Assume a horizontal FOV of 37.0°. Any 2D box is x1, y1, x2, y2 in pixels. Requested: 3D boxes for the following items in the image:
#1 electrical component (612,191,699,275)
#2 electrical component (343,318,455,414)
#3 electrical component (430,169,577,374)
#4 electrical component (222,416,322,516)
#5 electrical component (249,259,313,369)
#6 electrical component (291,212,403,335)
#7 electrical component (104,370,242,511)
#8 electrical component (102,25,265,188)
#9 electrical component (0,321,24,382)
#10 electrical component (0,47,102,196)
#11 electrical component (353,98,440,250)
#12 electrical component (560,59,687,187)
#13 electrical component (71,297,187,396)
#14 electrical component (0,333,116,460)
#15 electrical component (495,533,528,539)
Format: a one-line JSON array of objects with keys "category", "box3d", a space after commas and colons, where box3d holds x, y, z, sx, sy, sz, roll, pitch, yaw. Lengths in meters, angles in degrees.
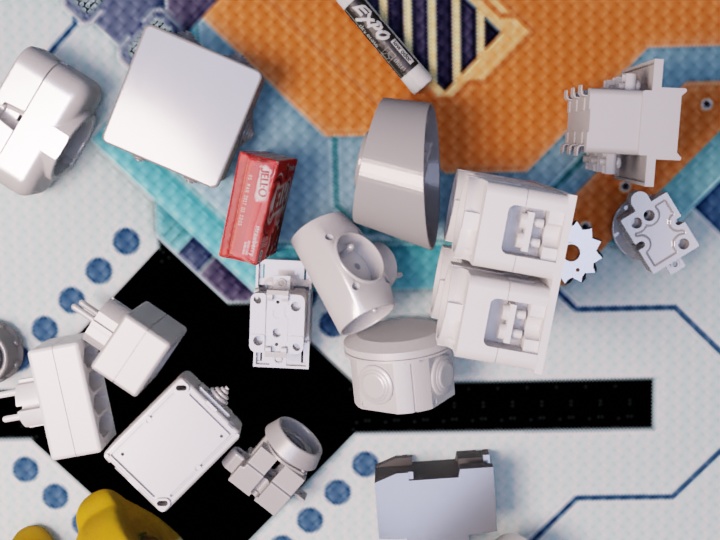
[{"category": "electrical component", "box3d": [0.208, -0.029, 0.768, 0.048, 0.055, 0.066, -32, 95, 5]}, {"category": "electrical component", "box3d": [0.030, 0.067, 0.774, 0.080, 0.080, 0.051, -5, 103, 2]}, {"category": "electrical component", "box3d": [0.087, -0.008, 0.708, 0.060, 0.186, 0.105, 10, 97, 0]}, {"category": "electrical component", "box3d": [-0.061, 0.143, 0.804, 0.066, 0.048, 0.055, 39, 104, -4]}, {"category": "electrical component", "box3d": [-0.057, 0.034, 0.780, 0.042, 0.064, 0.081, 2, 97, 1]}, {"category": "electrical component", "box3d": [0.000, 0.000, 0.771, 0.044, 0.079, 0.077, -43, 69, 39]}, {"category": "electrical component", "box3d": [-0.132, 0.120, 0.798, 0.096, 0.061, 0.061, -45, 94, -2]}, {"category": "electrical component", "box3d": [-0.123, -0.116, 0.770, 0.100, 0.048, 0.099, 23, 97, -1]}, {"category": "electrical component", "box3d": [-0.279, 0.064, 0.790, 0.048, 0.062, 0.048, 0, 97, 2]}, {"category": "electrical component", "box3d": [-0.230, -0.103, 0.772, 0.059, 0.053, 0.095, 33, 97, -3]}, {"category": "electrical component", "box3d": [0.031, -0.069, 0.748, 0.064, 0.099, 0.099, 14, 98, 6]}, {"category": "electrical component", "box3d": [0.174, -0.099, 0.727, 0.063, 0.121, 0.078, 3, 97, 4]}, {"category": "electrical component", "box3d": [-0.175, 0.046, 0.783, 0.077, 0.065, 0.047, 35, 97, -3]}, {"category": "electrical component", "box3d": [-0.232, 0.096, 0.800, 0.076, 0.047, 0.083, -10, 97, 3]}, {"category": "electrical component", "box3d": [0.119, 0.258, 0.806, 0.052, 0.074, 0.138, 17, 118, 41]}]
